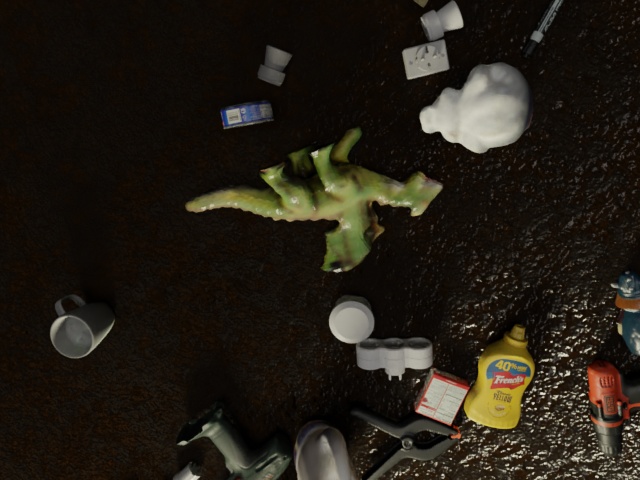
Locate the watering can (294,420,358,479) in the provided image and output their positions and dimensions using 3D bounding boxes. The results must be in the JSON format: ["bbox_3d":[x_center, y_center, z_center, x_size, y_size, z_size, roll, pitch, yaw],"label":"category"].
[{"bbox_3d":[0.016,0.486,0.933,0.104,0.227,0.344,-2,104,-12],"label":"watering can"}]

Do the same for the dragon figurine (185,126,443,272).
[{"bbox_3d":[0.003,-0.044,0.879,0.409,0.124,0.240,-21,108,11],"label":"dragon figurine"}]

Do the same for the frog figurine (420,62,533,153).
[{"bbox_3d":[0.243,-0.207,0.809,0.159,0.125,0.134,-3,123,-6],"label":"frog figurine"}]
